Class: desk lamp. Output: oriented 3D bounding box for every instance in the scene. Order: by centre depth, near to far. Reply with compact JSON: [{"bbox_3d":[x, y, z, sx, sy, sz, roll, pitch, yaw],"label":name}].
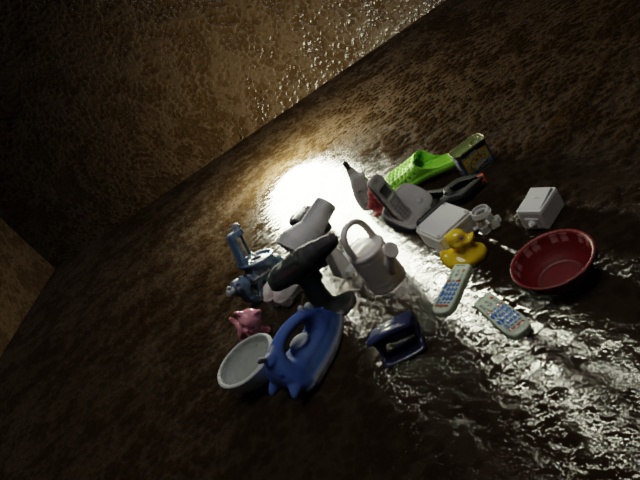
[{"bbox_3d":[0.014,0.005,1.530,0.203,0.214,0.117,-45,27,-15],"label":"desk lamp"}]

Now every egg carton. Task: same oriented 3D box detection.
[{"bbox_3d":[-0.095,0.124,1.638,0.107,0.069,0.150,-7,39,46],"label":"egg carton"}]

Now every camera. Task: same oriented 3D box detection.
[{"bbox_3d":[-0.059,-0.039,1.825,0.137,0.101,0.142,-48,28,-20],"label":"camera"}]

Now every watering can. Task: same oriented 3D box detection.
[{"bbox_3d":[0.123,0.030,1.375,0.172,0.194,0.101,-17,33,36],"label":"watering can"}]

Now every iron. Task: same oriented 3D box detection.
[{"bbox_3d":[-0.043,0.230,1.316,0.118,0.142,0.259,-9,38,45],"label":"iron"}]

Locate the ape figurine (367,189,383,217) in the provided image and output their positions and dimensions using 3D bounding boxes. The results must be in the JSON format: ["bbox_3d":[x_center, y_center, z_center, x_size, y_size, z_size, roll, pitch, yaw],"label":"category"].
[{"bbox_3d":[0.170,-0.121,1.682,0.076,0.092,0.077,-42,26,-9],"label":"ape figurine"}]

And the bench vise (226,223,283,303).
[{"bbox_3d":[-0.217,0.069,1.709,0.121,0.220,0.207,-18,32,35],"label":"bench vise"}]

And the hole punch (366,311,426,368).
[{"bbox_3d":[0.151,0.194,1.189,0.108,0.091,0.101,-30,27,15],"label":"hole punch"}]

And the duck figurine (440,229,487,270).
[{"bbox_3d":[0.311,0.014,1.287,0.104,0.086,0.077,-20,31,32],"label":"duck figurine"}]

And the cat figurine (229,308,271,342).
[{"bbox_3d":[-0.196,0.225,1.545,0.127,0.118,0.067,-9,38,45],"label":"cat figurine"}]

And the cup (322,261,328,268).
[{"bbox_3d":[-0.008,0.027,1.658,0.091,0.095,0.118,-18,32,35],"label":"cup"}]

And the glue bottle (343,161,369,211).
[{"bbox_3d":[0.120,-0.171,1.733,0.078,0.173,0.037,-28,28,18],"label":"glue bottle"}]

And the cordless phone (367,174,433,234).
[{"bbox_3d":[0.209,-0.121,1.526,0.093,0.185,0.148,-7,39,46],"label":"cordless phone"}]

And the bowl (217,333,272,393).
[{"bbox_3d":[-0.165,0.315,1.407,0.167,0.075,0.167,-29,27,17],"label":"bowl"}]

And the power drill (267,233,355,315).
[{"bbox_3d":[-0.005,0.097,1.411,0.229,0.209,0.075,-24,29,26],"label":"power drill"}]
